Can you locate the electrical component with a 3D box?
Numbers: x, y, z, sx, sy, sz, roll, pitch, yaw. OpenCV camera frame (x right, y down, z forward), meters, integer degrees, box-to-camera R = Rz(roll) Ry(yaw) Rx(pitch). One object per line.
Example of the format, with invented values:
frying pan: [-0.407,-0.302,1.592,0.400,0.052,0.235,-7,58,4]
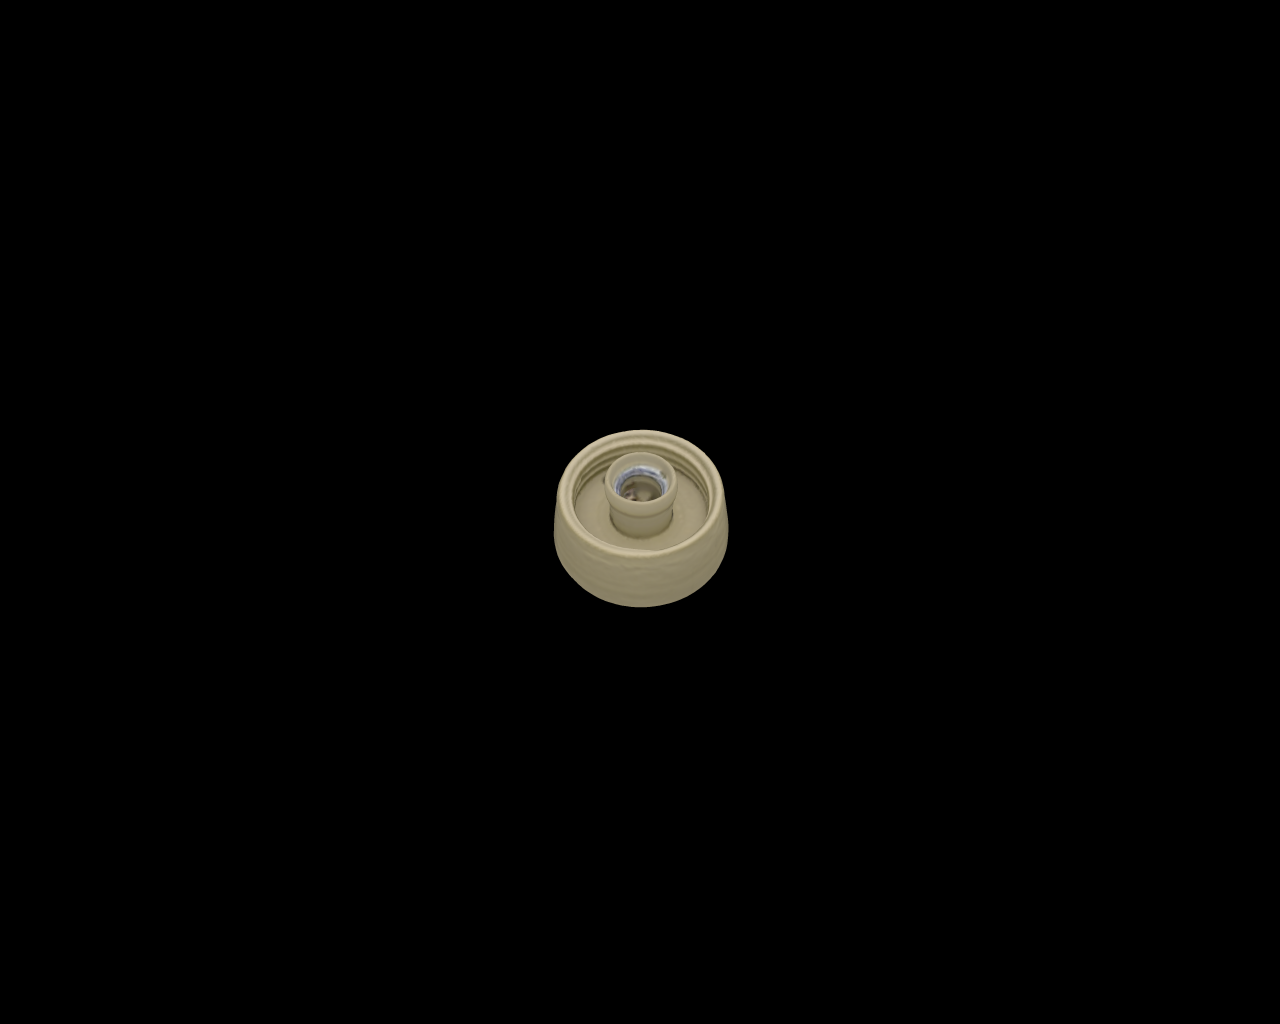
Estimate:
electrical component: [0.001,-0.003,0.650,0.108,0.108,0.060,0,-37,0]
